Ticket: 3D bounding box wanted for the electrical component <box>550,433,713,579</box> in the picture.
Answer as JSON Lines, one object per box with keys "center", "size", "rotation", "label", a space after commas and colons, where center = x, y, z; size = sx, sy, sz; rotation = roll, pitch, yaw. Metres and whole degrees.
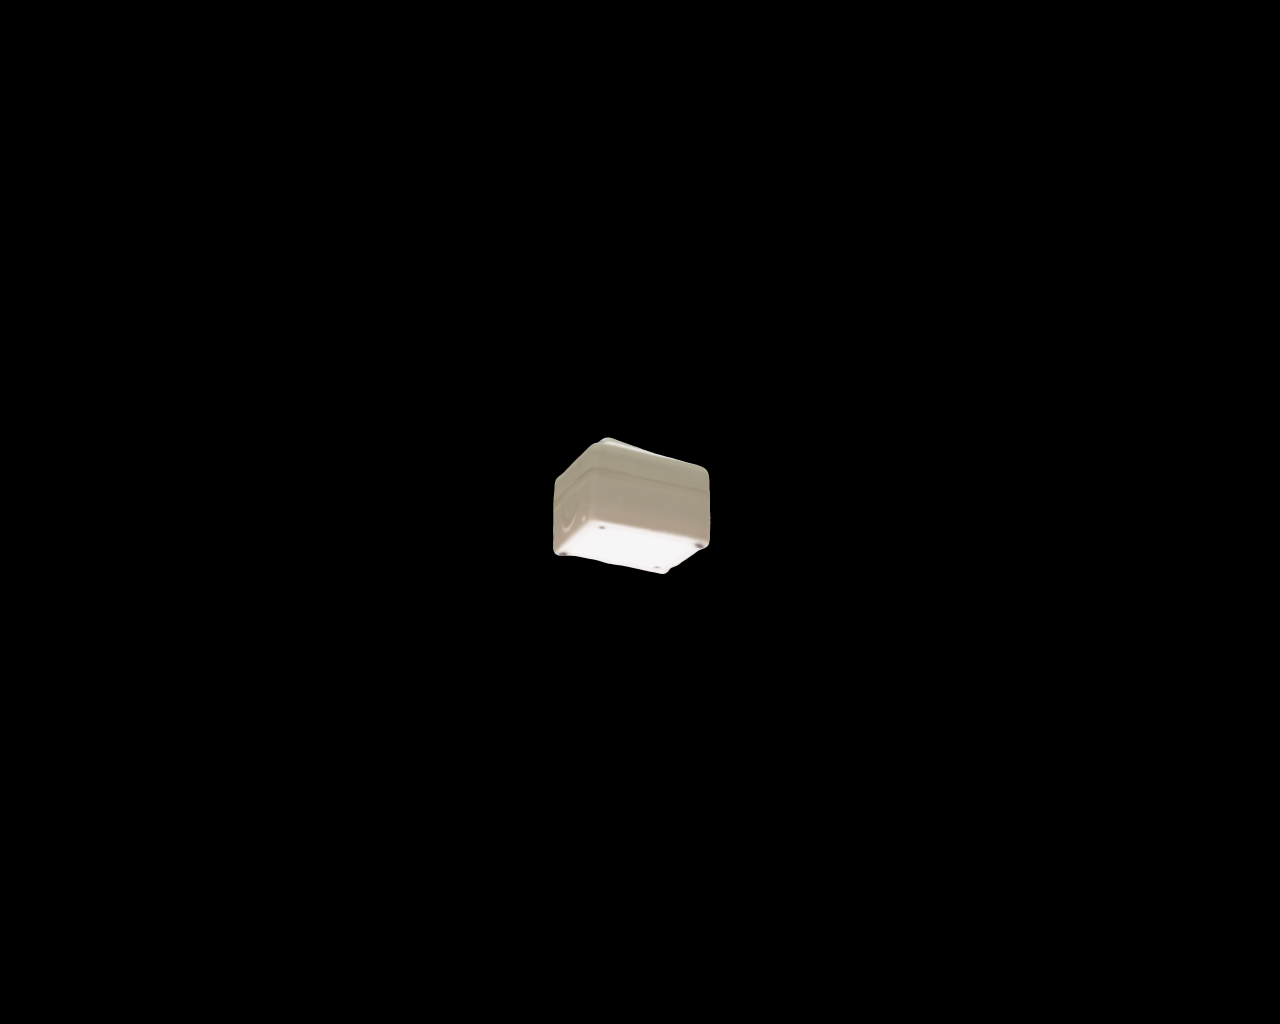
{"center": [0.001, -0.003, 0.650], "size": [0.096, 0.061, 0.061], "rotation": [12, -27, -25], "label": "electrical component"}
